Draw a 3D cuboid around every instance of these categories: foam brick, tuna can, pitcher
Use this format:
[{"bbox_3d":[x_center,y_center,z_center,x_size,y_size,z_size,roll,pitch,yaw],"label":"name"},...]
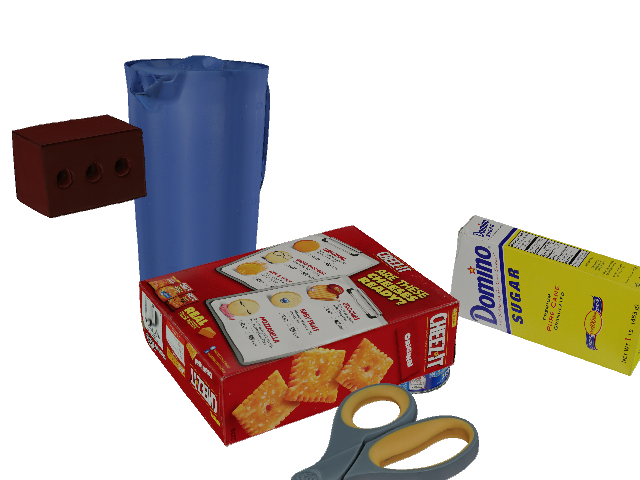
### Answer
[{"bbox_3d":[-0.170,-0.054,0.753,0.078,0.053,0.051,-16,28,-34],"label":"foam brick"},{"bbox_3d":[0.097,0.127,1.149,0.086,0.034,0.086,-1,29,0],"label":"tuna can"},{"bbox_3d":[-0.111,-0.054,1.021,0.149,0.243,0.145,-2,15,-14],"label":"pitcher"}]

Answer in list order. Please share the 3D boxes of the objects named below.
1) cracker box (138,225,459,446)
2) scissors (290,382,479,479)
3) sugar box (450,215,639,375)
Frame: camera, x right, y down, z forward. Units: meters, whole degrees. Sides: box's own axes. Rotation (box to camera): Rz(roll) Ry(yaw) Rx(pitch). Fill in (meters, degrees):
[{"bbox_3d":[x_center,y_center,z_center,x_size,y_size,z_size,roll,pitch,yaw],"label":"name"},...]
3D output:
[{"bbox_3d":[-0.020,0.070,0.880,0.213,0.072,0.164,-15,31,-27],"label":"cracker box"},{"bbox_3d":[-0.007,0.128,0.615,0.201,0.016,0.096,-11,30,-17],"label":"scissors"},{"bbox_3d":[0.205,0.048,0.958,0.176,0.093,0.048,17,34,24],"label":"sugar box"}]
